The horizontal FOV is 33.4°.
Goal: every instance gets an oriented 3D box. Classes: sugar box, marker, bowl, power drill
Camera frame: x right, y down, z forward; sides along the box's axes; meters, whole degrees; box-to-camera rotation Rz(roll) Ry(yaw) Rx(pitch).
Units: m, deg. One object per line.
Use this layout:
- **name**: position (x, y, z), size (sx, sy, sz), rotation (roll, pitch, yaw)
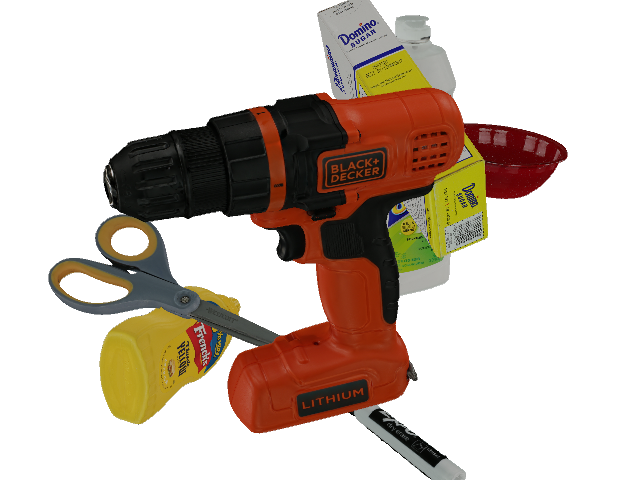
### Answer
- **sugar box**: position (0.057, -0.082, 0.744), size (0.048, 0.176, 0.093), rotation (-23, -33, -5)
- **marker**: position (0.050, 0.134, 0.742), size (0.020, 0.020, 0.121), rotation (0, 26, -47)
- **bowl**: position (0.207, -0.090, 1.263), size (0.162, 0.055, 0.162), rotation (5, 23, -2)
- **power drill**: position (-0.015, 0.014, 0.567), size (0.184, 0.188, 0.057), rotation (-11, 37, -15)

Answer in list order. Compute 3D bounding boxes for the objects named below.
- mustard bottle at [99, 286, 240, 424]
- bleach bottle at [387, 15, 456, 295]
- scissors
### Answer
- **mustard bottle**: position (-0.138, 0.099, 1.058), size (0.058, 0.096, 0.191), rotation (10, 23, 26)
- **bleach bottle**: position (0.074, -0.077, 0.977), size (0.102, 0.251, 0.068), rotation (-11, 24, -25)
- **scissors**: position (-0.097, 0.029, 0.769), size (0.202, 0.096, 0.016), rotation (8, -36, 14)
